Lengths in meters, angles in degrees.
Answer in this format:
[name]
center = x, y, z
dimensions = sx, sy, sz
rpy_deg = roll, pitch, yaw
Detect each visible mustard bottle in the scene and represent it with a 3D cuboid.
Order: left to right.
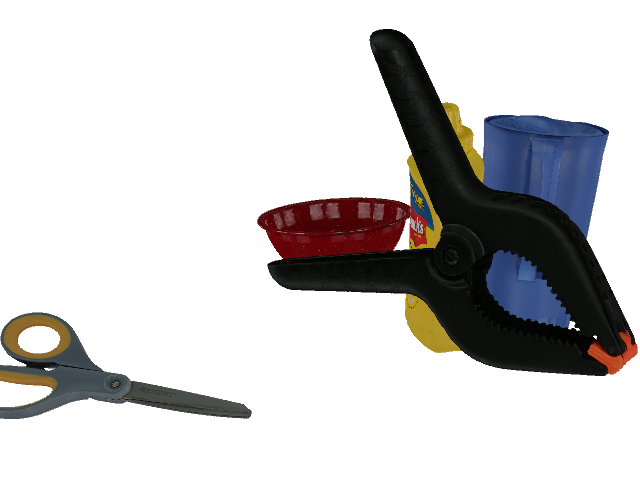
[mustard bottle]
center = 0.097, -0.015, 0.837
dimensions = 0.058, 0.192, 0.096
rpy_deg = -4, 27, -4

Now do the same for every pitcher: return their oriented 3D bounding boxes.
[pitcher]
center = 0.233, -0.013, 1.175
dimensions = 0.149, 0.243, 0.145
rpy_deg = -6, 18, -34

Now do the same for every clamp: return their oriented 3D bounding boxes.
[clamp]
center = 0.076, -0.005, 0.564
dimensions = 0.210, 0.165, 0.036
rpy_deg = 29, 26, 25

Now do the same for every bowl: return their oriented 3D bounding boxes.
[bowl]
center = 0.017, -0.002, 1.105
dimensions = 0.162, 0.055, 0.162
rpy_deg = -4, 14, 1

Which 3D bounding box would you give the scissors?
[scissors]
center = -0.148, 0.088, 0.746
dimensions = 0.202, 0.096, 0.016
rpy_deg = -3, -43, 1
